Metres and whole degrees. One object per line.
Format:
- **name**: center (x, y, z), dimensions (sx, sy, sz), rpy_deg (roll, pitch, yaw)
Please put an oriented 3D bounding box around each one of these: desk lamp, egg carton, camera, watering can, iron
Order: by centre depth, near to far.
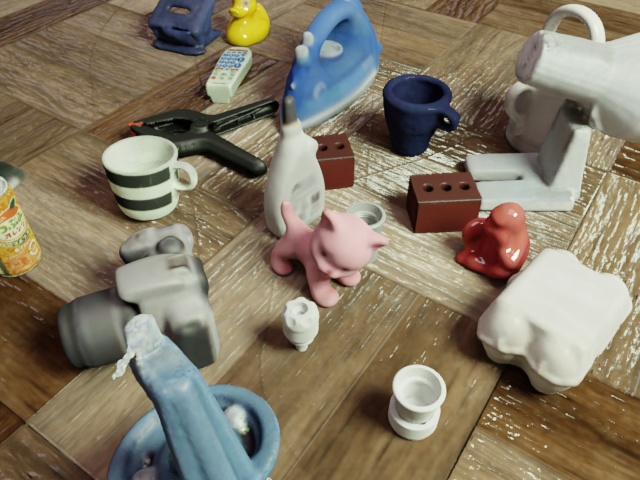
- **camera**: center (-0.177, 0.056, 0.550), dimensions (0.137, 0.101, 0.143), rpy_deg (-15, 47, -15)
- **egg carton**: center (0.227, 0.074, 0.555), dimensions (0.107, 0.069, 0.150), rpy_deg (33, 53, 29)
- **desk lamp**: center (0.294, -0.140, 0.669), dimensions (0.203, 0.214, 0.118), rpy_deg (-1, 45, -1)
- **watering can**: center (0.322, -0.217, 0.761), dimensions (0.100, 0.194, 0.173), rpy_deg (32, 53, 29)
- **iron**: center (0.007, -0.280, 0.862), dimensions (0.118, 0.141, 0.259), rpy_deg (18, 48, 18)

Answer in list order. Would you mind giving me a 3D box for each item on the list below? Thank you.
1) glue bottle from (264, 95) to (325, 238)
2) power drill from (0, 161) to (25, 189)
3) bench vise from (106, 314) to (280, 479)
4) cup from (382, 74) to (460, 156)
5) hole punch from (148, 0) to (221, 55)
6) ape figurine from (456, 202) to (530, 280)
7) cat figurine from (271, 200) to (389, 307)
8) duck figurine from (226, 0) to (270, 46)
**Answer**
- **glue bottle**: center (-0.030, -0.084, 0.640), dimensions (0.078, 0.173, 0.037), rpy_deg (-35, 54, -30)
- **power drill**: center (-0.434, -0.140, 0.671), dimensions (0.075, 0.208, 0.230), rpy_deg (14, 46, 14)
- **bench vise**: center (-0.056, 0.149, 0.371), dimensions (0.206, 0.220, 0.122), rpy_deg (23, 49, 22)
- **cup**: center (0.136, -0.156, 0.770), dimensions (0.092, 0.095, 0.117), rpy_deg (-31, 52, -27)
- **hole punch**: center (-0.238, -0.389, 1.007), dimensions (0.108, 0.091, 0.101), rpy_deg (15, 47, 15)
- **ape figurine**: center (0.194, -0.004, 0.618), dimensions (0.076, 0.092, 0.077), rpy_deg (-7, 45, -6)
- **cat figurine**: center (0.005, 0.002, 0.593), dimensions (0.127, 0.118, 0.067), rpy_deg (32, 53, 28)
- **duck figurine**: center (-0.132, -0.411, 1.033), dimensions (0.077, 0.086, 0.105), rpy_deg (17, 47, 17)
